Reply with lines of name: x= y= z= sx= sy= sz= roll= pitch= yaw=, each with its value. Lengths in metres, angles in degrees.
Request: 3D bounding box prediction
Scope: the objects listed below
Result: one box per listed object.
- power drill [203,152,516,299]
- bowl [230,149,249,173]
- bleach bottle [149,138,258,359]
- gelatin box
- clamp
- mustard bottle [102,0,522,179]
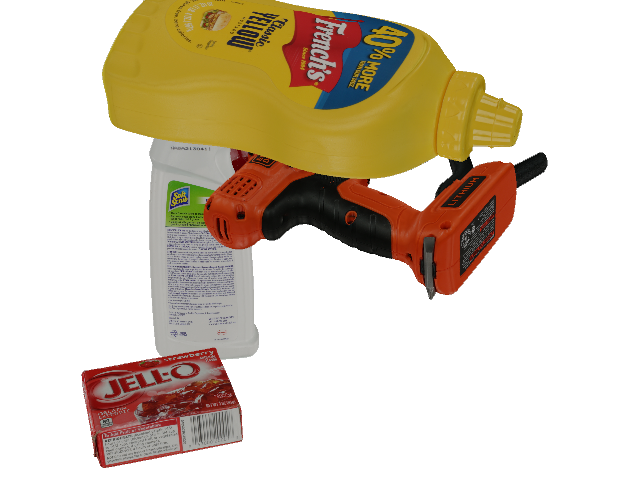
power drill: x=0.038 y=-0.039 z=0.752 sx=0.188 sy=0.057 sz=0.184 roll=16 pitch=44 yaw=29
bowl: x=-0.070 y=-0.068 z=1.305 sx=0.162 sy=0.055 sz=0.162 roll=-2 pitch=34 yaw=1
bleach bottle: x=-0.104 y=-0.015 z=0.971 sx=0.102 sy=0.251 sz=0.068 roll=-1 pitch=22 yaw=-10
gelatin box: x=-0.099 y=0.101 z=0.660 sx=0.089 sy=0.030 sz=0.073 roll=-8 pitch=25 yaw=-14
clamp: x=0.163 y=-0.062 z=1.158 sx=0.120 sy=0.039 sz=0.171 roll=23 pitch=49 yaw=20
mustard bottle: x=0.000 y=-0.073 z=0.510 sx=0.192 sy=0.058 sz=0.096 roll=15 pitch=44 yaw=16
